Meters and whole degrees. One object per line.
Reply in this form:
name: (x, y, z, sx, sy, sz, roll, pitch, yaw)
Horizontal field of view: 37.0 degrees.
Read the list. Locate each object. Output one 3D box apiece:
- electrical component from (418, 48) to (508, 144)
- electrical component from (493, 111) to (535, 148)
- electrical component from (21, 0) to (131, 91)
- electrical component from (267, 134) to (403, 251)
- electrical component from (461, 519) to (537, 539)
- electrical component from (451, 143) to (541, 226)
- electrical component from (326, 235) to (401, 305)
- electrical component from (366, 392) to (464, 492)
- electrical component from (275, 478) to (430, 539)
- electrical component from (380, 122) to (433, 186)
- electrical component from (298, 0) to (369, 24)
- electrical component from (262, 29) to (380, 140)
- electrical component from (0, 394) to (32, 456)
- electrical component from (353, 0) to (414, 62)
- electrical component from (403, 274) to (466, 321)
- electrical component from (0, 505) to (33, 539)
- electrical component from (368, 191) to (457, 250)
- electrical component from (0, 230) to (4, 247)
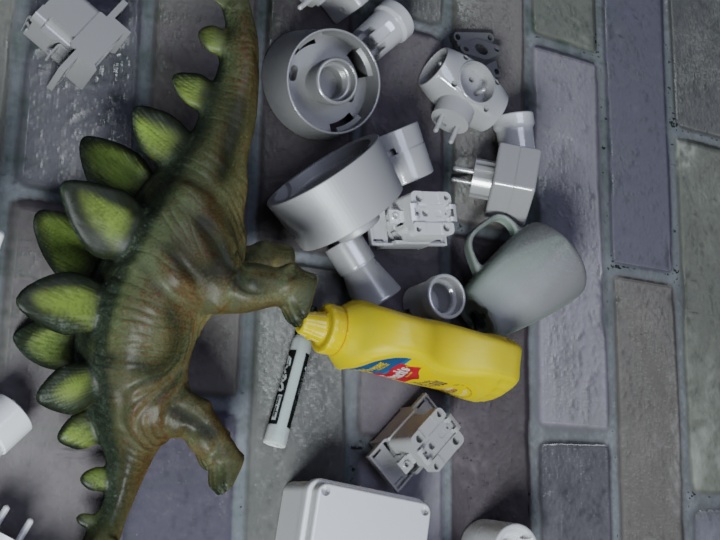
electrical component: (0.091, -0.155, 1.008, 0.077, 0.044, 0.079, 34, 65, -21)
electrical component: (0.151, -0.127, 1.042, 0.040, 0.040, 0.046, -7, 89, -32)
electrical component: (-0.220, -0.182, 0.828, 0.064, 0.042, 0.081, 40, 62, -14)
electrical component: (-0.016, -0.058, 0.889, 0.108, 0.108, 0.060, -41, 107, -31)
electrical component: (0.123, 0.246, 0.941, 0.055, 0.047, 0.055, 7, 76, -30)
electrical component: (0.124, -0.083, 1.004, 0.077, 0.065, 0.047, 11, 63, 5)
electrical component: (0.000, 0.000, 0.923, 0.044, 0.044, 0.065, -33, 93, -32)
electrical component: (0.050, 0.145, 0.909, 0.081, 0.064, 0.042, -45, 104, -30)
electrical component: (-0.005, 0.215, 0.864, 0.113, 0.057, 0.078, 17, 71, -27)
electrical component: (0.034, -0.100, 0.957, 0.055, 0.055, 0.047, -26, 98, -32)
electrical component: (-0.036, -0.258, 0.952, 0.075, 0.047, 0.083, -46, 105, -29)
electrical component: (-0.033, -0.163, 0.937, 0.099, 0.064, 0.099, -2, 94, -28)
electrical component: (-0.260, 0.117, 0.742, 0.044, 0.044, 0.065, 52, 55, -12)
electrical component: (0.020, -0.217, 0.982, 0.046, 0.040, 0.040, -45, 104, -24)
electrical component: (0.064, 0.027, 0.952, 0.040, 0.046, 0.040, 7, 76, -30)
electrical component: (-0.249, 0.196, 0.724, 0.138, 0.052, 0.073, 36, 64, -20)
electrical component: (0.048, -0.044, 0.947, 0.081, 0.064, 0.042, -1, 81, -32)
electrical component: (-0.288, 0.022, 0.705, 0.056, 0.109, 0.108, 24, 69, -28)
